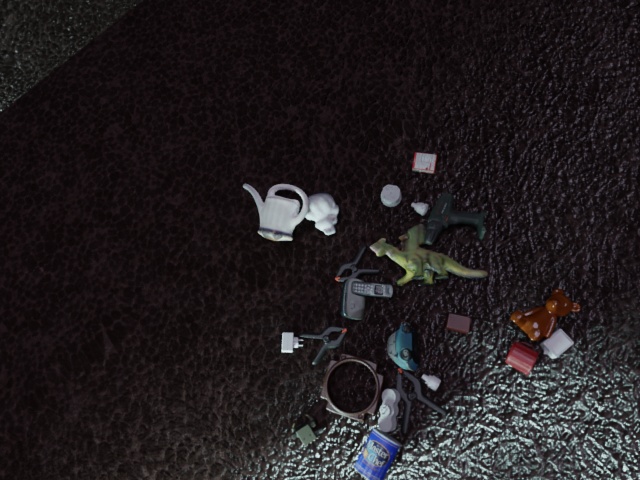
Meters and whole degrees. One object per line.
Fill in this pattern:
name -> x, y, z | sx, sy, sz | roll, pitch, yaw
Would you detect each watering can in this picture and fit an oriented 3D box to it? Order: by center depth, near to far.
watering can -> -0.190, -0.114, 2.027 | 0.348, 0.103, 0.225 | 10, 84, 35

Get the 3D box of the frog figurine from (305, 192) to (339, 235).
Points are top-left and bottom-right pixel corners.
frog figurine -> 0.006, -0.100, 1.987 | 0.137, 0.120, 0.163 | -3, 58, -12

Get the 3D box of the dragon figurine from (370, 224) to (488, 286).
dragon figurine -> 0.389, 0.044, 1.891 | 0.410, 0.120, 0.248 | -3, 63, -2
